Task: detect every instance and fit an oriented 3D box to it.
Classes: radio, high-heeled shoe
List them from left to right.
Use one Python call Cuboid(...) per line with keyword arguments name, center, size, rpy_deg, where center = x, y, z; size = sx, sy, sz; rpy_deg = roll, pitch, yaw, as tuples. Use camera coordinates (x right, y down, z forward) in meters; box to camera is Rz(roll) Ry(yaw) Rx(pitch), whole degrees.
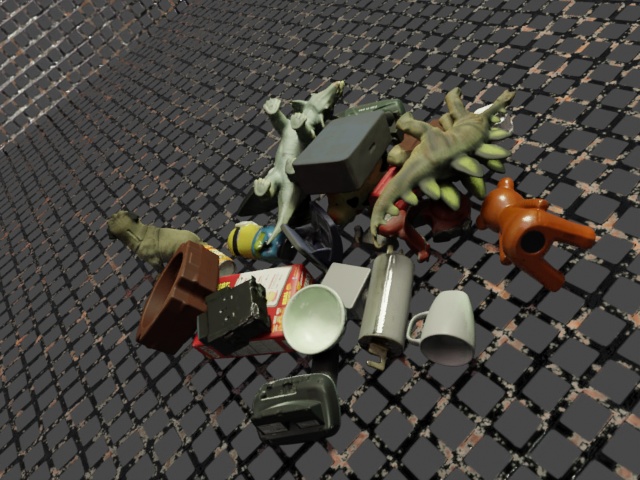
Cuboid(name="high-heeled shoe", center=(-0.118, -0.159, 1.327), size=(0.249, 0.086, 0.145), rpy_deg=(-33, 38, -5))
Cuboid(name="radio", center=(0.047, -0.176, 1.073), size=(0.131, 0.073, 0.229), rpy_deg=(-4, 32, 30))

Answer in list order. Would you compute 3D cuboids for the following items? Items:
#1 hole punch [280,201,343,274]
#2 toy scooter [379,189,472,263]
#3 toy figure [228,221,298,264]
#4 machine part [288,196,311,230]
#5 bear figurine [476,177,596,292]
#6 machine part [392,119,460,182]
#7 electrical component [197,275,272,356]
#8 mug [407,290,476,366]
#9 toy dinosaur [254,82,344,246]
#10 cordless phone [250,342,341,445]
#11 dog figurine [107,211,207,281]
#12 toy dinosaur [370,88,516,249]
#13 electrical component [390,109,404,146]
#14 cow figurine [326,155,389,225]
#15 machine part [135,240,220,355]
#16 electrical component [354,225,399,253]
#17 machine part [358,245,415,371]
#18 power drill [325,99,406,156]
Cuboid(name="hole punch", center=(-0.002, -0.003, 1.073), size=(0.092, 0.115, 0.142), rpy_deg=(-44, 40, 0))
Cuboid(name="toy scooter", center=(0.201, -0.022, 0.976), size=(0.184, 0.075, 0.135), rpy_deg=(-16, 47, -4))
Cuboid(name="toy figure", center=(-0.131, 0.009, 1.175), size=(0.180, 0.082, 0.089), rpy_deg=(18, 63, 40))
Cuboid(name="machine part", center=(-0.043, -0.081, 1.234), size=(0.084, 0.039, 0.139), rpy_deg=(-21, 44, 23))
Cuboid(name="bear figurine", center=(0.339, -0.019, 0.889), size=(0.120, 0.132, 0.196), rpy_deg=(-62, 4, 18))
Cuboid(name="machine part", center=(0.240, -0.182, 1.129), size=(0.179, 0.056, 0.179), rpy_deg=(-17, 46, 18))
Cuboid(name="electrical component", center=(-0.160, 0.141, 0.980), size=(0.134, 0.058, 0.115), rpy_deg=(-29, 40, 9))
Cuboid(name="mug", center=(0.197, 0.135, 0.852), size=(0.110, 0.080, 0.107), rpy_deg=(-9, 37, 33))
Cuboid(name="toy dinosaur", center=(-0.054, -0.169, 1.191), size=(0.131, 0.192, 0.404), rpy_deg=(10, 81, 25))
Cuboid(name="cordless phone", center=(-0.035, 0.244, 0.909), size=(0.147, 0.088, 0.184), rpy_deg=(-17, 33, 20))
Cuboid(name="dog figurine", center=(-0.384, -0.008, 1.274), size=(0.172, 0.190, 0.121), rpy_deg=(-28, 42, 6))
Cuboid(name="toy dinosaur", center=(0.222, -0.150, 0.976), size=(0.471, 0.104, 0.199), rpy_deg=(-38, 56, -21))
Cuboid(name="electrical component", center=(0.176, -0.242, 1.197), size=(0.021, 0.093, 0.063), rpy_deg=(6, 55, 35))
Cuboid(name="cow figurine", center=(0.079, -0.108, 1.112), size=(0.086, 0.127, 0.195), rpy_deg=(11, 56, 43))
Cuboid(name="machine part", center=(-0.290, 0.119, 1.110), size=(0.201, 0.087, 0.201), rpy_deg=(-49, 25, 21))
Cuboid(name="electrical component", center=(0.116, -0.008, 1.055), size=(0.102, 0.045, 0.078), rpy_deg=(19, 65, 43))
Cuboid(name="machine part", center=(0.118, 0.109, 0.922), size=(0.079, 0.079, 0.243), rpy_deg=(-8, 48, 27))
Cuboid(name="power drill", center=(0.091, -0.242, 1.275), size=(0.232, 0.085, 0.207), rpy_deg=(-14, 39, 22))
